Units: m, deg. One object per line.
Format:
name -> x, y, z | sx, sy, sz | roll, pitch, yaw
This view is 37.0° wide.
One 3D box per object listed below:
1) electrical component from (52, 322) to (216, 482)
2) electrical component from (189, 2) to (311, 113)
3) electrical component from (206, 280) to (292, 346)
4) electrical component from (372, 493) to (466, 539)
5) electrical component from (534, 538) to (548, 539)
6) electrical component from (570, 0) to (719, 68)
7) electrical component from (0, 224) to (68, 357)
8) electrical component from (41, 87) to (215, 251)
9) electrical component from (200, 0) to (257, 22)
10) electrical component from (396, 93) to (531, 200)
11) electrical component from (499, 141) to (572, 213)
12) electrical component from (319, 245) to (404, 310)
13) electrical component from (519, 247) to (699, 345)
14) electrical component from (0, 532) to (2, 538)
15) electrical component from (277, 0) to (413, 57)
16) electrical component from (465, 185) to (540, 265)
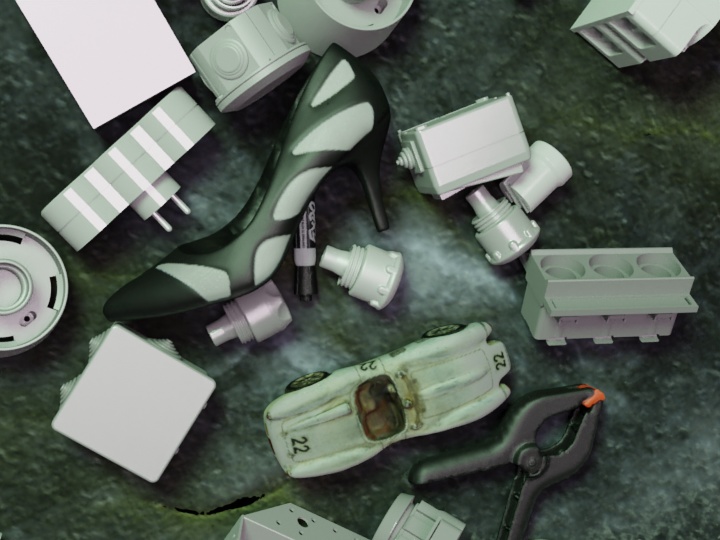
electrical component -> -0.169, 0.096, 0.805 | 0.100, 0.048, 0.099 | 32, 88, -13
electrical component -> -0.080, -0.154, 0.785 | 0.080, 0.080, 0.051 | -35, 96, -7
electrical component -> -0.086, 0.036, 0.820 | 0.062, 0.043, 0.043 | -28, 100, -6
electrical component -> 0.044, 0.213, 0.850 | 0.057, 0.078, 0.058 | 29, 59, 12
electrical component -> 0.186, 0.265, 0.893 | 0.095, 0.054, 0.059 | 12, 93, -13
electrical component -> 0.260, -0.248, 0.834 | 0.060, 0.105, 0.186 | 37, 87, -13
electrical component -> -0.263, 0.015, 0.782 | 0.099, 0.064, 0.099 | 2, 86, -22
electrical component -> -0.158, -0.062, 0.790 | 0.138, 0.052, 0.073 | -44, 102, -5
electrical component -> -0.095, -0.206, 0.785 | 0.043, 0.062, 0.043 | -1, 95, -12
electrical component -> 0.075, -0.091, 0.832 | 0.096, 0.062, 0.061 | -22, 100, -9
electrical component -> 0.139, -0.073, 0.858 | 0.046, 0.040, 0.040 | -45, 102, -8
electrical component -> 0.000, 0.000, 0.835 | 0.062, 0.048, 0.048 | 21, 91, -6
electrical component -> 0.195, 0.020, 0.864 | 0.121, 0.078, 0.063 | -1, 125, -12
electrical component -> -0.298, 0.196, 0.790 | 0.081, 0.043, 0.043 | 26, 89, -13
electrical component -> -0.008, -0.216, 0.814 | 0.099, 0.064, 0.099 | 2, 83, -20
electrical component -> 0.109, -0.038, 0.854 | 0.048, 0.048, 0.062 | -38, 96, -6
